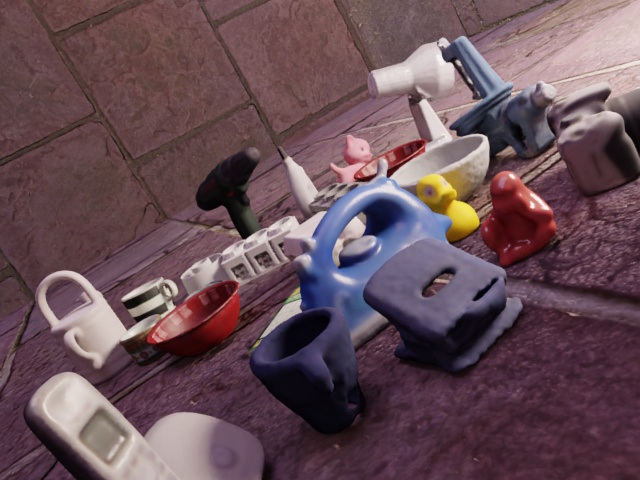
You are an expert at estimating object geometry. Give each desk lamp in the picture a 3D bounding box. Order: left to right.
[{"bbox_3d":[0.206,-0.291,1.230,0.203,0.214,0.117,-31,15,-8],"label":"desk lamp"}]

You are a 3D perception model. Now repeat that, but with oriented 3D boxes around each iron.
[{"bbox_3d":[0.042,0.017,0.668,0.118,0.141,0.259,-11,24,49],"label":"iron"}]

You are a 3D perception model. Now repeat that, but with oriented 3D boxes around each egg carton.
[{"bbox_3d":[0.008,0.003,0.911,0.107,0.069,0.150,-36,16,-22],"label":"egg carton"}]

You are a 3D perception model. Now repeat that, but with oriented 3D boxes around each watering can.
[{"bbox_3d":[-0.405,0.140,0.980,0.101,0.194,0.172,-35,16,-21],"label":"watering can"}]

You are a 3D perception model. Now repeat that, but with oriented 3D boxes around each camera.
[{"bbox_3d":[0.353,-0.139,0.685,0.136,0.101,0.143,-22,17,25],"label":"camera"}]

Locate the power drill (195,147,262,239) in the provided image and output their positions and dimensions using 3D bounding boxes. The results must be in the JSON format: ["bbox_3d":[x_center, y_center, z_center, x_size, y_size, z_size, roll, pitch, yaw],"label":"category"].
[{"bbox_3d":[-0.157,-0.074,1.193,0.228,0.209,0.076,-15,21,43],"label":"power drill"}]

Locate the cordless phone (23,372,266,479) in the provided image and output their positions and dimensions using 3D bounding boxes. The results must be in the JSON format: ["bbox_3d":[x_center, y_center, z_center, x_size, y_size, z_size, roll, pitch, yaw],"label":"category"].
[{"bbox_3d":[-0.127,0.157,0.435,0.094,0.185,0.147,-26,16,13],"label":"cordless phone"}]

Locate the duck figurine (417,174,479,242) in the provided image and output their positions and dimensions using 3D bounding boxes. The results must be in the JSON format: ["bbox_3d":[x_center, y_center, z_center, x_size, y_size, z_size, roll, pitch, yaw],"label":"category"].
[{"bbox_3d":[0.159,-0.048,0.773,0.077,0.086,0.104,-32,16,-11],"label":"duck figurine"}]

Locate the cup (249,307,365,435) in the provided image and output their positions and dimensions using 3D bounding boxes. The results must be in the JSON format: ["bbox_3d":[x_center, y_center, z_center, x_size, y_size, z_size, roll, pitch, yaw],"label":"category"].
[{"bbox_3d":[0.003,0.122,0.488,0.092,0.095,0.117,-32,15,-9],"label":"cup"}]

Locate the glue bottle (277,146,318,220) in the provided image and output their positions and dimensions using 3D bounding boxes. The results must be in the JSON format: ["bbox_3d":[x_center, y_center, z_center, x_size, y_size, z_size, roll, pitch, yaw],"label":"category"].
[{"bbox_3d":[-0.044,-0.122,1.213,0.037,0.173,0.078,-24,16,20],"label":"glue bottle"}]

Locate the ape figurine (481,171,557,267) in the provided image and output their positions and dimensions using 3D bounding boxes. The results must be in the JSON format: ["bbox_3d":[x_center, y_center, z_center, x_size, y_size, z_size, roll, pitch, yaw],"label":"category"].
[{"bbox_3d":[0.207,-0.030,0.611,0.077,0.092,0.076,-10,24,50],"label":"ape figurine"}]

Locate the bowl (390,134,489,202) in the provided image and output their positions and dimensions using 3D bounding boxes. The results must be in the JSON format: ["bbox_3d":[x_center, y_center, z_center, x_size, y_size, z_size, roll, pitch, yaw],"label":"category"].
[{"bbox_3d":[0.190,-0.091,0.878,0.167,0.075,0.167,-27,15,8],"label":"bowl"}]

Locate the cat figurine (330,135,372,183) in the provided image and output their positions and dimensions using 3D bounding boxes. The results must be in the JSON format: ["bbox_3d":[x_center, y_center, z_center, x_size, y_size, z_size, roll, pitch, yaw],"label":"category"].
[{"bbox_3d":[0.073,-0.173,1.272,0.128,0.118,0.067,-38,17,-28],"label":"cat figurine"}]

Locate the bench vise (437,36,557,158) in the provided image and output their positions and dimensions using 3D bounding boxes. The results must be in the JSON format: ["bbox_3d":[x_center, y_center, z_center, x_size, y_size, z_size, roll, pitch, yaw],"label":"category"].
[{"bbox_3d":[0.281,-0.239,0.913,0.206,0.220,0.122,-12,23,48],"label":"bench vise"}]

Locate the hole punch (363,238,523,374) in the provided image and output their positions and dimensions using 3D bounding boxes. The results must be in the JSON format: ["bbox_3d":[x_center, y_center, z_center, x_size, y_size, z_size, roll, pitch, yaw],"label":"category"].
[{"bbox_3d":[0.111,0.053,0.522,0.109,0.091,0.100,-37,17,-26],"label":"hole punch"}]
